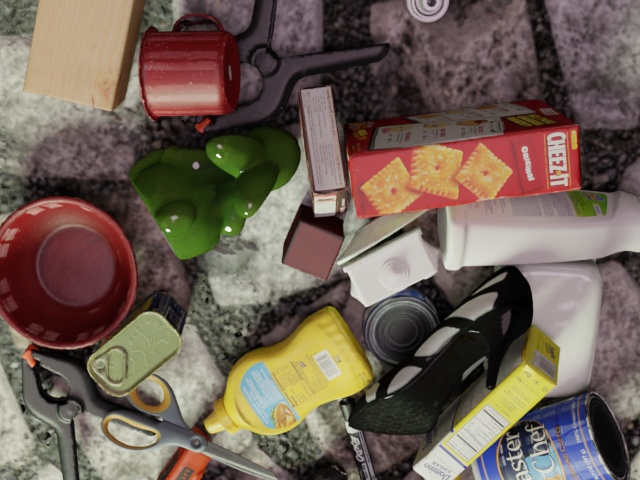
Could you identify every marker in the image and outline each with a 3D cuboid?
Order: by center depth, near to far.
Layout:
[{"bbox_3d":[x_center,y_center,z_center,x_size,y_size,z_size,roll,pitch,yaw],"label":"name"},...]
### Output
[{"bbox_3d":[0.044,0.232,1.213,0.020,0.020,0.121,-15,104,3],"label":"marker"}]

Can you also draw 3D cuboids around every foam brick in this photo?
[{"bbox_3d":[-0.007,0.001,1.123,0.053,0.078,0.051,22,104,-5],"label":"foam brick"}]

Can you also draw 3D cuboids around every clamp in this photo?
[{"bbox_3d":[-0.057,-0.195,1.092,0.210,0.036,0.164,-37,94,12],"label":"clamp"},{"bbox_3d":[-0.280,0.195,1.186,0.120,0.039,0.171,-45,100,-6],"label":"clamp"}]

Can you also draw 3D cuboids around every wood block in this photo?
[{"bbox_3d":[-0.221,-0.242,1.051,0.090,0.090,0.206,13,104,-4],"label":"wood block"}]

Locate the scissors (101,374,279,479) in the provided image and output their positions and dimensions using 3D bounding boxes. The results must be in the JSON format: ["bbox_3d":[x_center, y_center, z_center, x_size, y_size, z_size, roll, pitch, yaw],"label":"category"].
[{"bbox_3d":[-0.137,0.200,1.161,0.202,0.016,0.096,8,77,5],"label":"scissors"}]

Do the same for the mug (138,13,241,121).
[{"bbox_3d":[-0.124,-0.174,1.053,0.081,0.093,0.117,1,61,9],"label":"mug"}]

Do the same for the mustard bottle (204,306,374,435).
[{"bbox_3d":[-0.043,0.159,1.172,0.192,0.058,0.096,-31,102,7],"label":"mustard bottle"}]

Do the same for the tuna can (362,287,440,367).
[{"bbox_3d":[0.089,0.096,1.171,0.086,0.034,0.086,0,105,-1],"label":"tuna can"}]

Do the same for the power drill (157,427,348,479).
[{"bbox_3d":[-0.084,0.293,1.207,0.187,0.057,0.184,35,98,-8],"label":"power drill"}]

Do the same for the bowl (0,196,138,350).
[{"bbox_3d":[-0.266,0.032,1.131,0.162,0.055,0.162,1,97,4],"label":"bowl"}]

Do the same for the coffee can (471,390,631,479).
[{"bbox_3d":[0.247,0.232,1.150,0.140,0.102,0.103,-24,105,27],"label":"coffee can"}]

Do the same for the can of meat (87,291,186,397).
[{"bbox_3d":[-0.193,0.108,1.144,0.102,0.084,0.057,-40,102,9],"label":"can of meat"}]

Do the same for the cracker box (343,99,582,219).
[{"bbox_3d":[0.133,-0.083,1.059,0.213,0.164,0.072,-7,106,1],"label":"cracker box"}]

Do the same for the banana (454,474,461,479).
[{"bbox_3d":[0.119,0.286,1.222,0.070,0.037,0.198,20,103,16],"label":"banana"}]

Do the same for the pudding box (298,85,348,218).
[{"bbox_3d":[0.002,-0.088,1.073,0.039,0.090,0.113,-10,76,-1],"label":"pudding box"}]

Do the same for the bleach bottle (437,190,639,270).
[{"bbox_3d":[0.252,-0.014,1.110,0.251,0.102,0.068,2,125,-1],"label":"bleach bottle"}]

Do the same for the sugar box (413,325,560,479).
[{"bbox_3d":[0.174,0.175,1.107,0.048,0.093,0.176,39,114,1],"label":"sugar box"}]
